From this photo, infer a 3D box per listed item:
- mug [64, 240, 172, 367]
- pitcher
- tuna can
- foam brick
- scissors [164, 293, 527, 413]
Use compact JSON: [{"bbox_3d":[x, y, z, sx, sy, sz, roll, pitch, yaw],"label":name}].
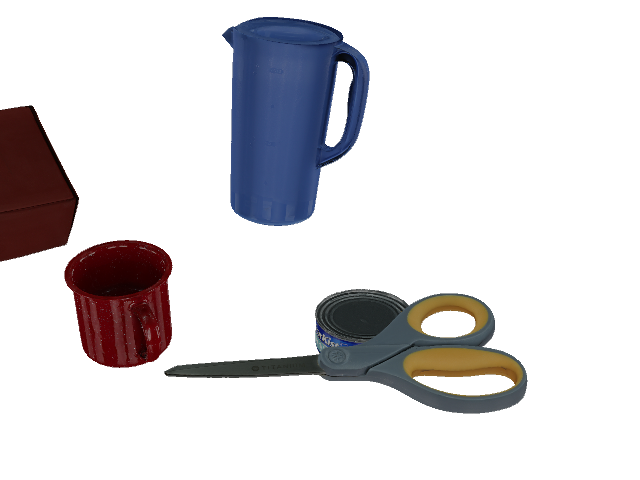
[{"bbox_3d":[-0.168,0.063,0.937,0.093,0.081,0.117,-20,37,-28],"label":"mug"},{"bbox_3d":[-0.040,-0.144,1.309,0.144,0.243,0.149,-6,27,-25],"label":"pitcher"},{"bbox_3d":[0.038,0.078,0.930,0.086,0.034,0.086,1,28,-1],"label":"tuna can"},{"bbox_3d":[-0.190,-0.035,0.657,0.051,0.078,0.053,-16,-28,-31],"label":"foam brick"},{"bbox_3d":[0.019,0.059,0.621,0.202,0.016,0.096,8,39,6],"label":"scissors"}]
